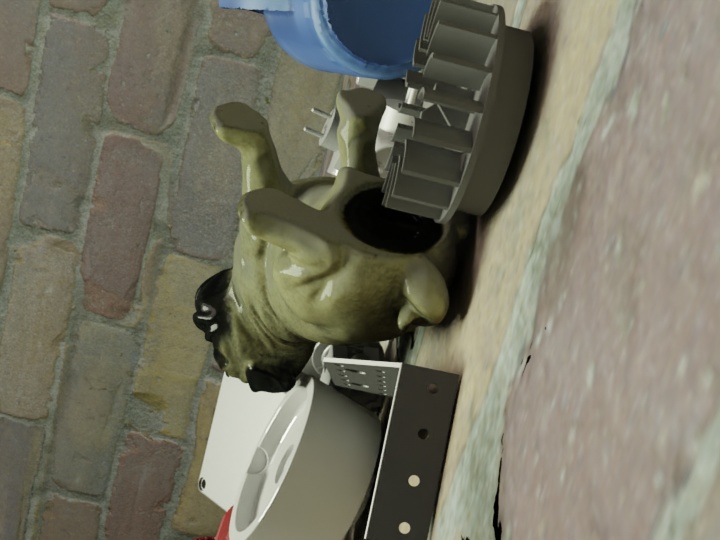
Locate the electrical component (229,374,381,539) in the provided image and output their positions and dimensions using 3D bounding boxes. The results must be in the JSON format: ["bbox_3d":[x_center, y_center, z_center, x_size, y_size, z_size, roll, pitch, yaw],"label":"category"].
[{"bbox_3d":[-0.027,0.123,0.638,0.108,0.060,0.108,-58,13,22],"label":"electrical component"}]

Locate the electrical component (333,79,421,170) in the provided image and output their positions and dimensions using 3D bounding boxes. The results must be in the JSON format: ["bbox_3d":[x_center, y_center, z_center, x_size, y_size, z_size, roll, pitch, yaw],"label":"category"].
[{"bbox_3d":[0.020,-0.112,0.894,0.099,0.064,0.099,-63,3,7],"label":"electrical component"}]

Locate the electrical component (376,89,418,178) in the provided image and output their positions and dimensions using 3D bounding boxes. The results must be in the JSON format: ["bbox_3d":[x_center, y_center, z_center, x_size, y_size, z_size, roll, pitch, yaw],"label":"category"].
[{"bbox_3d":[0.028,-0.094,0.749,0.077,0.043,0.079,-90,15,-68],"label":"electrical component"}]

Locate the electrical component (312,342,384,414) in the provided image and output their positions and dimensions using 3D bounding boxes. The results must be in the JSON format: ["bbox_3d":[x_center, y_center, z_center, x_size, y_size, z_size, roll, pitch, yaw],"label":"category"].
[{"bbox_3d":[-0.007,0.069,0.703,0.055,0.048,0.066,-95,17,-50],"label":"electrical component"}]

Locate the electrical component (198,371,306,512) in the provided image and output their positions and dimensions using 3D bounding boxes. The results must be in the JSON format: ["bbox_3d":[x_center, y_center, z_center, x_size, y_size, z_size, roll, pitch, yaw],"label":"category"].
[{"bbox_3d":[-0.059,0.130,0.783,0.109,0.056,0.108,20,99,50],"label":"electrical component"}]

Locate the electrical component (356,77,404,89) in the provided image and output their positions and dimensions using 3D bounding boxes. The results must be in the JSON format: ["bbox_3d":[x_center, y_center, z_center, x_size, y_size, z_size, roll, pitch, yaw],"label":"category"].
[{"bbox_3d":[0.026,-0.196,0.999,0.076,0.047,0.065,-85,10,-58],"label":"electrical component"}]

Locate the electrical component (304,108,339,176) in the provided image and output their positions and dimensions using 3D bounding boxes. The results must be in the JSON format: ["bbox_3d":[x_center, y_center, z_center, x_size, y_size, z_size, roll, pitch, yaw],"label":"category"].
[{"bbox_3d":[-0.012,-0.125,0.997,0.044,0.079,0.077,-138,70,-75],"label":"electrical component"}]

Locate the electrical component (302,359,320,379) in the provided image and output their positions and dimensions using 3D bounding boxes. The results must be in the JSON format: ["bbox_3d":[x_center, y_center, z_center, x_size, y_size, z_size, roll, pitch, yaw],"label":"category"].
[{"bbox_3d":[-0.029,0.062,0.879,0.078,0.057,0.113,165,119,-84],"label":"electrical component"}]
